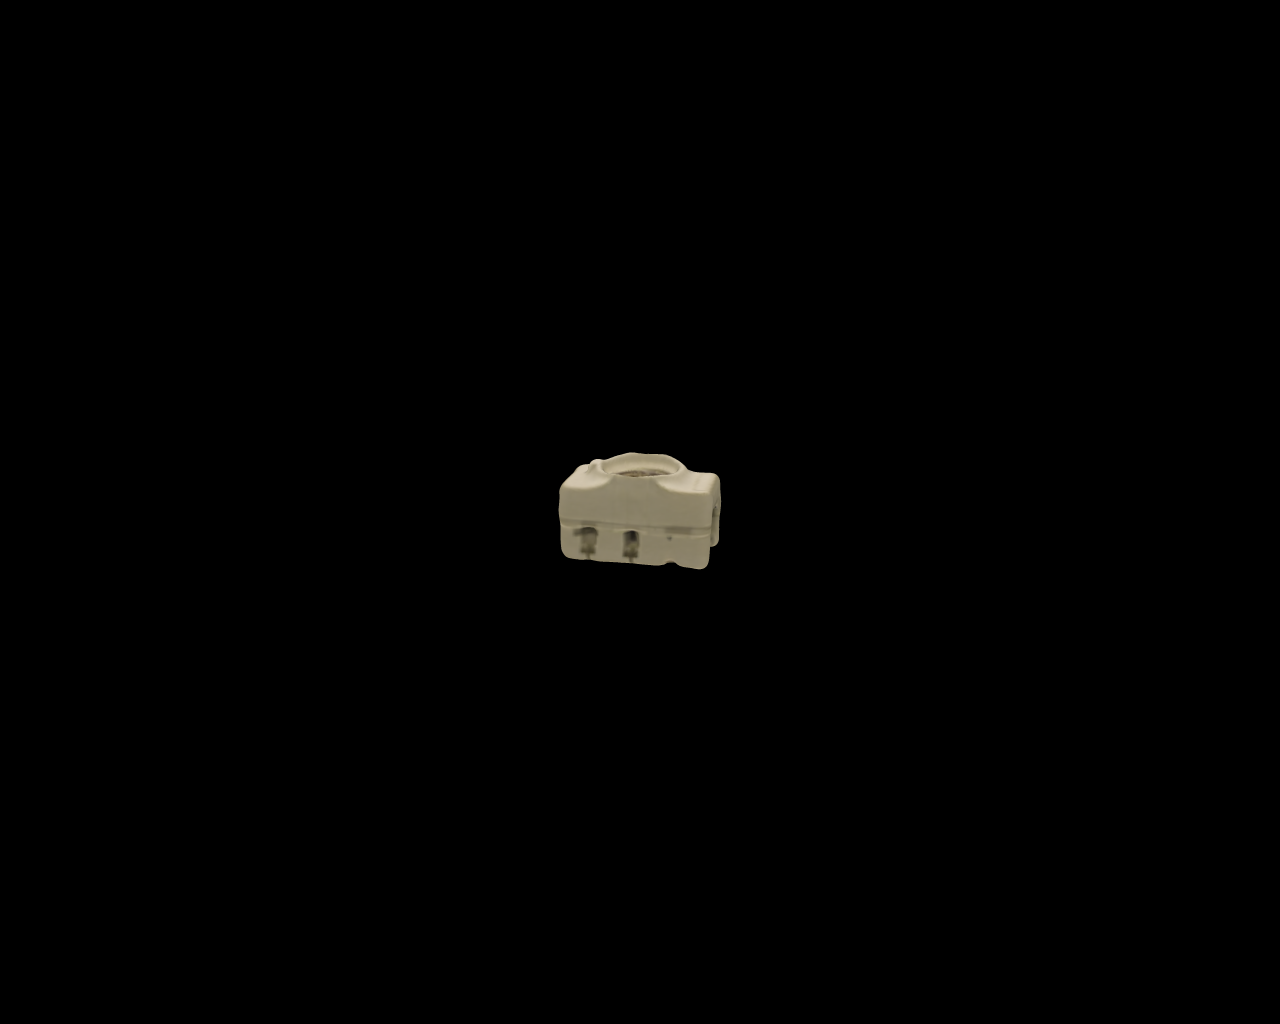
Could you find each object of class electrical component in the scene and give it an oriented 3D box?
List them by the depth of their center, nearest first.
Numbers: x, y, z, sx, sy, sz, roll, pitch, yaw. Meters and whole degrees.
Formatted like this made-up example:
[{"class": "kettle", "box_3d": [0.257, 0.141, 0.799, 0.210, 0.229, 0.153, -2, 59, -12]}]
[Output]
[{"class": "electrical component", "box_3d": [0.001, -0.003, 0.650, 0.089, 0.055, 0.050, 4, 20, 12]}]
